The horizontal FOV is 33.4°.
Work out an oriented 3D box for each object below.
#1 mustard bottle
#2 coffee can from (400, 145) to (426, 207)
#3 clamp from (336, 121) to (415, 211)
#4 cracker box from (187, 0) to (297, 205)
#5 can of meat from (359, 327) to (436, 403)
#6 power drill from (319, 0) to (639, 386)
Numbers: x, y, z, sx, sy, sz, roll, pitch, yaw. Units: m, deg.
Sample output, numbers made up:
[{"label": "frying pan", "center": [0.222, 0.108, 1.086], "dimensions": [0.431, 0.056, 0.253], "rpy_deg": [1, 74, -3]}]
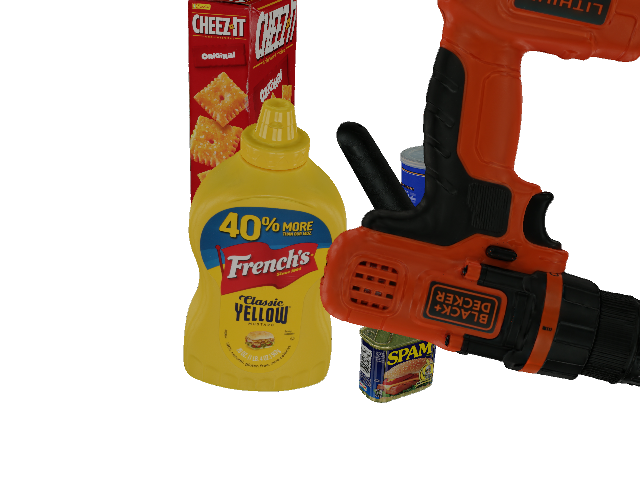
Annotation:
[{"label": "mustard bottle", "center": [-0.033, 0.003, 0.660], "dimensions": [0.096, 0.192, 0.058], "rpy_deg": [5, 30, -4]}, {"label": "coffee can", "center": [0.128, -0.016, 1.037], "dimensions": [0.103, 0.140, 0.103], "rpy_deg": [0, 15, 0]}, {"label": "clamp", "center": [0.075, 0.007, 0.834], "dimensions": [0.210, 0.165, 0.036], "rpy_deg": [31, 51, 16]}, {"label": "cracker box", "center": [-0.074, -0.144, 1.079], "dimensions": [0.072, 0.214, 0.164], "rpy_deg": [7, 21, 12]}, {"label": "can of meat", "center": [0.098, 0.149, 1.345], "dimensions": [0.101, 0.084, 0.058], "rpy_deg": [-13, 29, -29]}, {"label": "power drill", "center": [0.106, -0.030, 0.507], "dimensions": [0.184, 0.188, 0.057], "rpy_deg": [13, 4, -1]}]
